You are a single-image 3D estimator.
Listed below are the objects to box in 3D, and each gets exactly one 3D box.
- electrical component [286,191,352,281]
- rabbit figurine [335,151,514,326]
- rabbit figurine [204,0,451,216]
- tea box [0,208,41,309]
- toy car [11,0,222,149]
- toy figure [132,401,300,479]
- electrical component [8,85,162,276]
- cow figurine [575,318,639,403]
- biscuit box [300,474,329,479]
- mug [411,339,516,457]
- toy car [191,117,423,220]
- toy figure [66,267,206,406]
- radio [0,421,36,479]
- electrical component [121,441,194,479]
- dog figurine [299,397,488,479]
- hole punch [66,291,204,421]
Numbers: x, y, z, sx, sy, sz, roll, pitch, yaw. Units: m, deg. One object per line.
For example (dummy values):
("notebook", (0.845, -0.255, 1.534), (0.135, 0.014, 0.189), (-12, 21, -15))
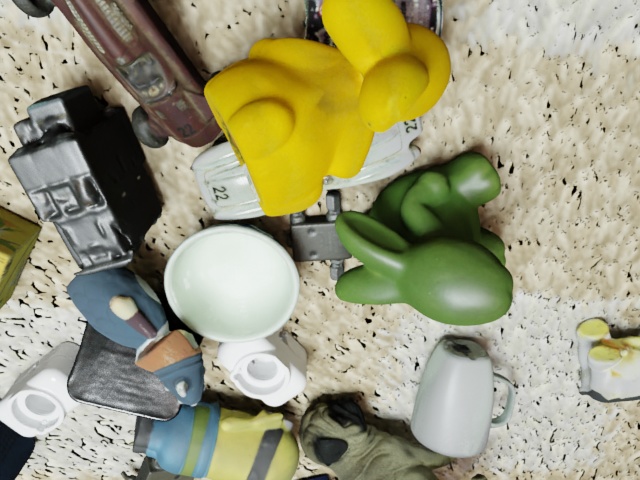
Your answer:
("electrical component", (-0.001, -0.002, 0.521), (0.063, 0.021, 0.093), (-5, 116, 1))
("rabbit figurine", (0.091, 0.004, 0.444), (0.159, 0.170, 0.121), (-2, 115, -1))
("rabbit figurine", (0.014, -0.105, 0.367), (0.173, 0.162, 0.122), (-23, 87, -11))
("tea box", (-0.363, -0.001, 0.488), (0.169, 0.068, 0.098), (30, 112, -16))
("toy car", (-0.137, -0.141, 0.397), (0.089, 0.053, 0.202), (-14, 145, 15))
("toy figure", (-0.111, 0.224, 0.586), (0.180, 0.082, 0.089), (12, 76, -16))
("electrical component", (-0.187, -0.054, 0.442), (0.058, 0.115, 0.134), (-15, 117, 4))
("cow figurine", (0.360, 0.126, 0.565), (0.167, 0.068, 0.098), (-11, 121, 8))
("biscuit box", (0.007, 0.396, 0.689), (0.059, 0.063, 0.202), (-14, 115, 3))
("mug", (0.157, 0.163, 0.573), (0.110, 0.081, 0.107), (4, 107, -2))
("toy car", (-0.010, -0.074, 0.467), (0.202, 0.056, 0.073), (-16, 114, 7))
("toy figure", (-0.154, 0.082, 0.476), (0.058, 0.064, 0.154), (-42, 99, 5))
("radio", (-0.408, 0.186, 0.542), (0.073, 0.131, 0.229), (-25, 114, 8))
("electrical component", (-0.190, 0.270, 0.638), (0.078, 0.045, 0.102), (1, 122, -33))
("dog figurine", (0.068, 0.265, 0.574), (0.190, 0.172, 0.121), (22, 102, -19))
("hole punch", (-0.179, 0.108, 0.546), (0.142, 0.092, 0.115), (18, 84, -7))
